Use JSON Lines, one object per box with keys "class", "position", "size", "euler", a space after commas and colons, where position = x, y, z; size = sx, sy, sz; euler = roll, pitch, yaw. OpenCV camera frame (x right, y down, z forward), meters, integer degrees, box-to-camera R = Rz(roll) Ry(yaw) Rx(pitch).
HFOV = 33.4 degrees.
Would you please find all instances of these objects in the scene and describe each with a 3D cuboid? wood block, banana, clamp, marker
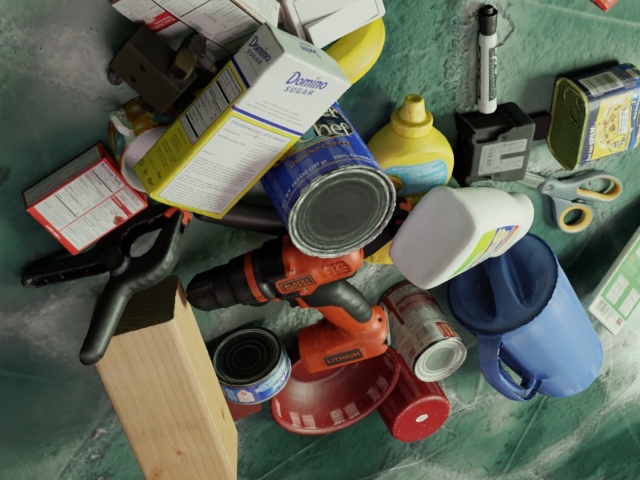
{"class": "wood block", "position": [-0.155, 0.152, 1.084], "size": [0.090, 0.091, 0.206], "euler": [-15, 117, 4]}
{"class": "banana", "position": [-0.017, -0.149, 0.954], "size": [0.198, 0.070, 0.037], "euler": [-30, 149, -1]}
{"class": "clamp", "position": [-0.200, 0.022, 1.009], "size": [0.171, 0.120, 0.039], "euler": [-49, 162, -10]}
{"class": "marker", "position": [0.165, -0.178, 1.053], "size": [0.020, 0.020, 0.121], "euler": [-19, 135, -11]}
{"class": "clamp", "position": [-0.007, 0.001, 1.082], "size": [0.210, 0.036, 0.164], "euler": [-10, 139, 7]}

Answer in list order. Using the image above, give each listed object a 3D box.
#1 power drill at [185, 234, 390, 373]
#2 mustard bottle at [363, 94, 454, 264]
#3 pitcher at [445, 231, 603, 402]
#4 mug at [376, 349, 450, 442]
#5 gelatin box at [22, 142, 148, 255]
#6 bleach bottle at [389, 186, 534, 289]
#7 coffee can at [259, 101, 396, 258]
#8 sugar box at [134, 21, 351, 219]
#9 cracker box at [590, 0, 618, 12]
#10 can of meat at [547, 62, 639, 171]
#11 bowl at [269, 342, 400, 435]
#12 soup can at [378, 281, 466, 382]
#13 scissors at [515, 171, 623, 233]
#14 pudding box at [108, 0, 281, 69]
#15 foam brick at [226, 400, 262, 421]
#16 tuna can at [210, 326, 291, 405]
{"class": "power drill", "position": [-0.021, 0.068, 1.088], "size": [0.185, 0.057, 0.187], "euler": [-16, 143, 17]}
{"class": "mustard bottle", "position": [0.086, -0.064, 1.087], "size": [0.096, 0.058, 0.192], "euler": [-8, 133, -13]}
{"class": "pitcher", "position": [0.251, 0.108, 1.271], "size": [0.149, 0.145, 0.242], "euler": [-39, 138, 5]}
{"class": "mug", "position": [0.115, 0.199, 1.322], "size": [0.093, 0.081, 0.117], "euler": [-41, 135, 10]}
{"class": "gelatin box", "position": [-0.214, -0.038, 0.978], "size": [0.089, 0.030, 0.073], "euler": [-33, 134, 4]}
{"class": "bleach bottle", "position": [0.167, -0.017, 1.106], "size": [0.103, 0.068, 0.250], "euler": [-53, 161, 27]}
{"class": "coffee can", "position": [-0.005, -0.066, 0.979], "size": [0.102, 0.140, 0.103], "euler": [-14, 134, -15]}
{"class": "sugar box", "position": [-0.066, -0.096, 0.899], "size": [0.176, 0.048, 0.093], "euler": [-45, 147, 21]}
{"class": "cracker box", "position": [0.272, -0.332, 0.933], "size": [0.164, 0.072, 0.214], "euler": [28, 112, -42]}
{"class": "can of meat", "position": [0.296, -0.133, 1.135], "size": [0.083, 0.057, 0.102], "euler": [-17, 135, -16]}
{"class": "bowl", "position": [0.010, 0.154, 1.247], "size": [0.162, 0.055, 0.162], "euler": [-14, 134, -15]}
{"class": "soup can", "position": [0.116, 0.104, 1.222], "size": [0.068, 0.102, 0.068], "euler": [-14, 133, -16]}
{"class": "scissors", "position": [0.257, -0.047, 1.220], "size": [0.201, 0.016, 0.096], "euler": [0, 130, -25]}
{"class": "pudding box", "position": [-0.101, -0.192, 0.864], "size": [0.090, 0.039, 0.113], "euler": [-17, 148, 35]}
{"class": "foam brick", "position": [-0.112, 0.172, 1.203], "size": [0.078, 0.053, 0.051], "euler": [-20, 135, -11]}
{"class": "tuna can", "position": [-0.077, 0.136, 1.164], "size": [0.086, 0.086, 0.034], "euler": [-24, 135, -6]}
